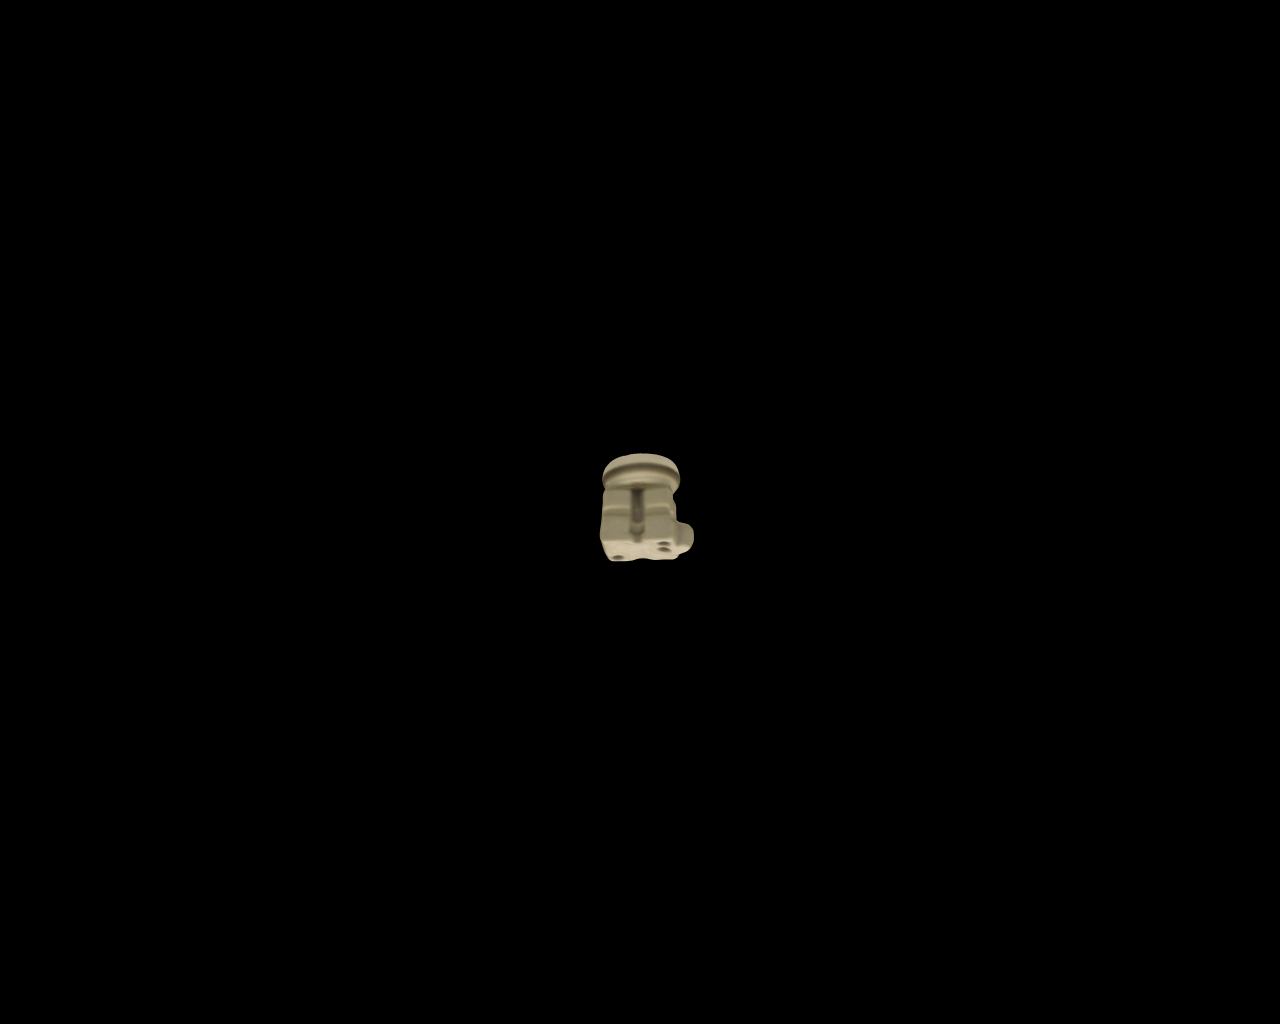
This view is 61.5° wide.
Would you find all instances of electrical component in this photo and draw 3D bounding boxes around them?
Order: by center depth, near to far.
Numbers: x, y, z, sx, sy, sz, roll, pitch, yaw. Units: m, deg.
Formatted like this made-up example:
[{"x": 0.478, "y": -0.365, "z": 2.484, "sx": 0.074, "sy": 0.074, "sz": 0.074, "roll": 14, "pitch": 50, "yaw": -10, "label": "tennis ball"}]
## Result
[{"x": 0.001, "y": -0.003, "z": 0.650, "sx": 0.066, "sy": 0.055, "sz": 0.048, "roll": -2, "pitch": -24, "yaw": 5, "label": "electrical component"}]
